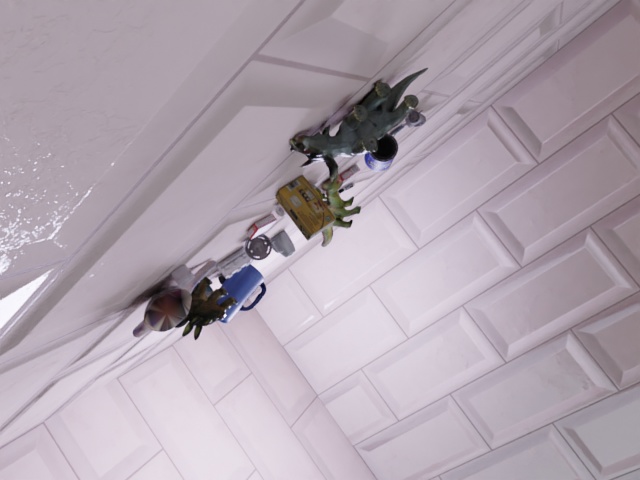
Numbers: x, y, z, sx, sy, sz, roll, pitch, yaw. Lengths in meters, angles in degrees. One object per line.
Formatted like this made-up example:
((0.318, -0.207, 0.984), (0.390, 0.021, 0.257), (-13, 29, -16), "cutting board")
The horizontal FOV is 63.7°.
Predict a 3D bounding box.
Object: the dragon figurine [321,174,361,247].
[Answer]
((0.006, -0.101, 2.003), (0.242, 0.125, 0.401), (9, 136, -26), "dragon figurine")

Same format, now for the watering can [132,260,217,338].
((-0.453, 0.182, 1.635), (0.351, 0.103, 0.223), (-44, -167, -18), "watering can")
